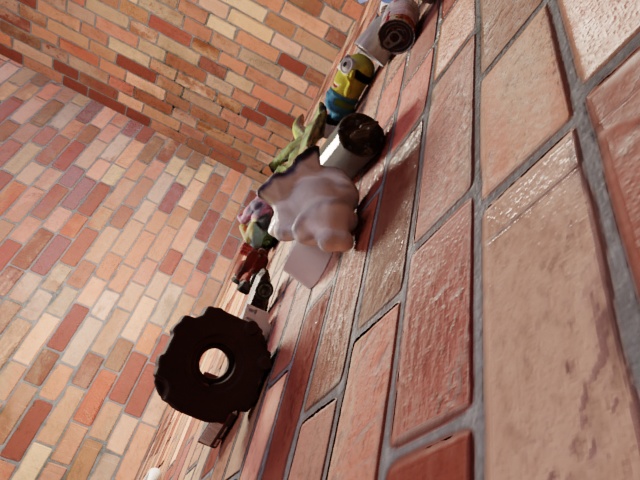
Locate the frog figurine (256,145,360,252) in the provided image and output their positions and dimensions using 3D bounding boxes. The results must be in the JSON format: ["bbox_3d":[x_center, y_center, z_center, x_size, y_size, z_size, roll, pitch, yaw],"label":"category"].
[{"bbox_3d":[0.002,-0.036,0.722,0.139,0.119,0.162,-26,57,-26],"label":"frog figurine"}]

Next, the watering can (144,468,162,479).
[{"bbox_3d":[-0.391,0.602,1.076,0.104,0.228,0.343,25,-23,-11],"label":"watering can"}]

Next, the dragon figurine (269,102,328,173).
[{"bbox_3d":[-0.031,-0.243,1.298,0.121,0.420,0.238,19,-37,-21],"label":"dragon figurine"}]
